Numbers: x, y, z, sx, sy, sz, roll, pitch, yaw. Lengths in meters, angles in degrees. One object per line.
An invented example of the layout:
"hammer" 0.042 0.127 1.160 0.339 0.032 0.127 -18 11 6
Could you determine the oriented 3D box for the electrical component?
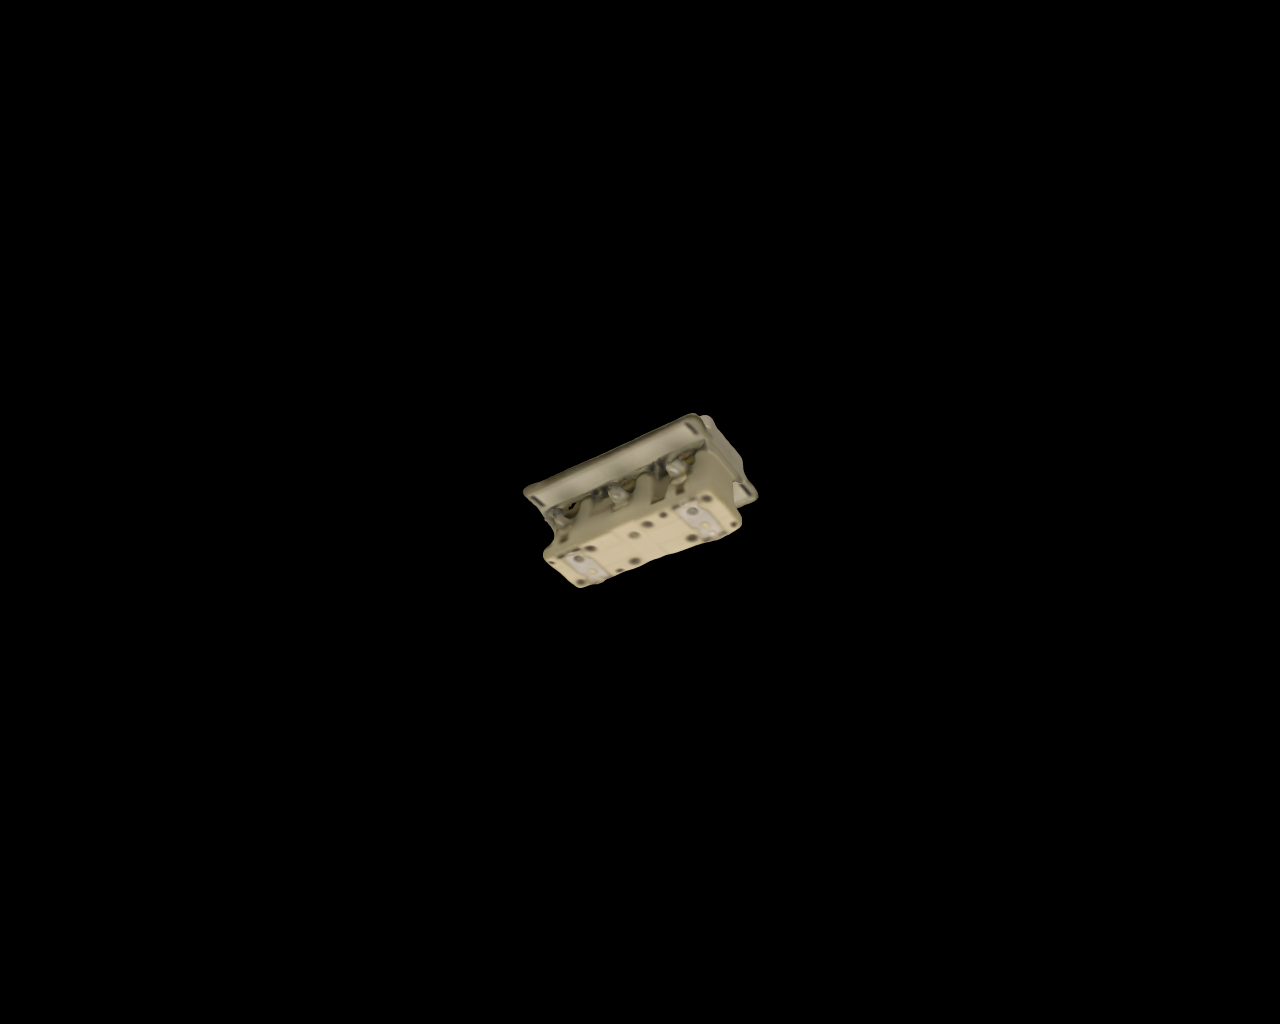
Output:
"electrical component" 0.001 -0.003 0.650 0.121 0.063 0.078 -21 -45 24
